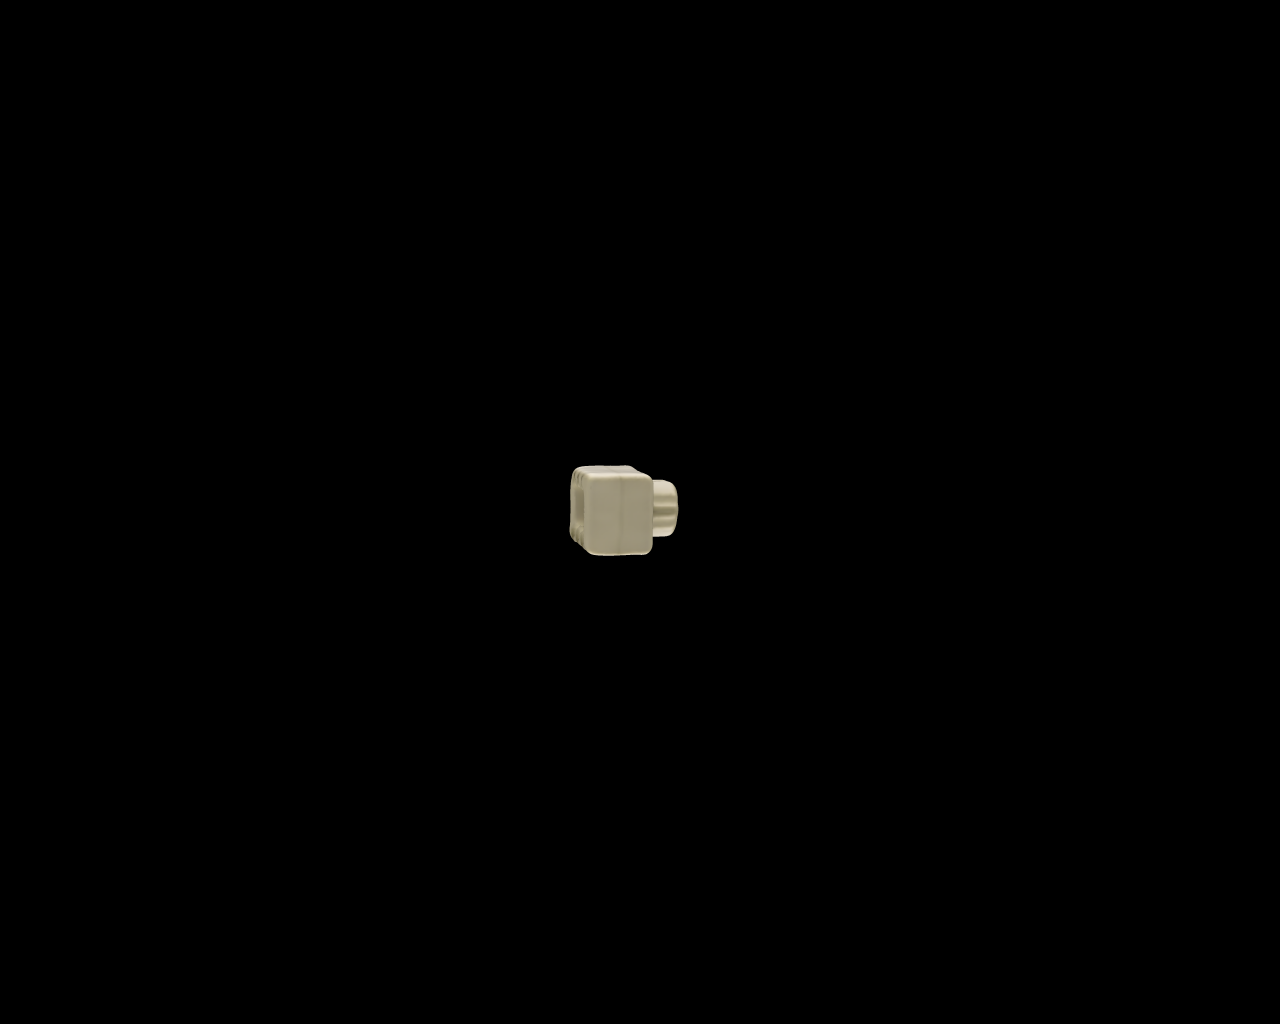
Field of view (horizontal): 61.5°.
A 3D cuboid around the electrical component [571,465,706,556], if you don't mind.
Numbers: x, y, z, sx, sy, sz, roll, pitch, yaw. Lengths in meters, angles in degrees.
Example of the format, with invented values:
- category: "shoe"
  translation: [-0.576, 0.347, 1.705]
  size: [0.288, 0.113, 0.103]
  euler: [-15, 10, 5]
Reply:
- category: "electrical component"
  translation: [0.001, -0.003, 0.650]
  size: [0.077, 0.047, 0.066]
  euler: [-1, 7, -11]
